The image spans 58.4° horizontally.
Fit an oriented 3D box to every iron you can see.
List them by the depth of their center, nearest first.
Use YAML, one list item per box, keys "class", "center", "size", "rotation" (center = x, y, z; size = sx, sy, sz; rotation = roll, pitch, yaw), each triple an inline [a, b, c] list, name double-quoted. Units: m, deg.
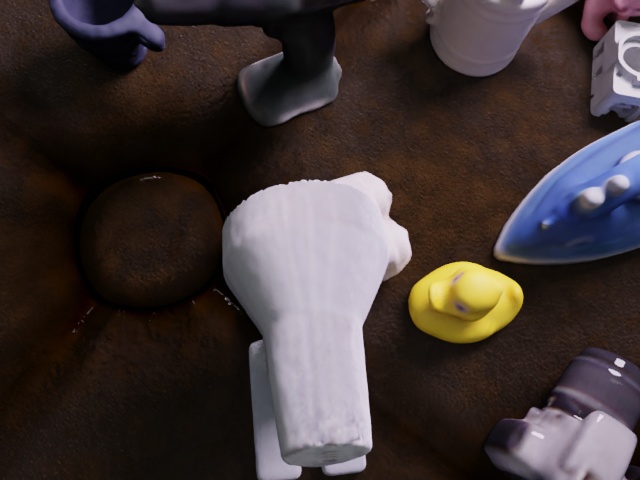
- class: "iron"
  center: [0.292, -0.054, 0.529]
  size: [0.258, 0.141, 0.118]
  rotation: [-26, 77, -10]

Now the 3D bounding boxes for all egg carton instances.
- class: "egg carton"
  center: [0.005, 0.002, 0.533]
  size: [0.150, 0.069, 0.107]
  rotation: [-20, 76, -9]

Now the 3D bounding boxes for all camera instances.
- class: "camera"
  center: [0.239, 0.171, 0.483]
  size: [0.143, 0.101, 0.137]
  rotation: [36, 75, 7]

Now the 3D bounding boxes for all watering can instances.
- class: "watering can"
  center: [0.184, -0.255, 0.552]
  size: [0.173, 0.194, 0.101]
  rotation: [-17, 76, -8]

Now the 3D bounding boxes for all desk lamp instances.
- class: "desk lamp"
  center: [-0.006, 0.083, 0.434]
  size: [0.118, 0.213, 0.203]
  rotation: [-5, 74, -5]

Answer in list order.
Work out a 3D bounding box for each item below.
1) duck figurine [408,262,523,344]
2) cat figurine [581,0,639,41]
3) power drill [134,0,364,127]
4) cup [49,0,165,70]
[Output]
- class: "duck figurine"
  center: [0.138, 0.051, 0.518]
  size: [0.104, 0.086, 0.077]
  rotation: [-4, 74, -4]
- class: "cat figurine"
  center: [0.319, -0.280, 0.607]
  size: [0.067, 0.118, 0.127]
  rotation: [-36, 79, -12]
- class: "power drill"
  center: [-0.033, -0.190, 0.512]
  size: [0.230, 0.208, 0.075]
  rotation: [-26, 77, -10]
- class: "cup"
  center: [-0.194, -0.207, 0.566]
  size: [0.117, 0.095, 0.092]
  rotation: [34, 75, 6]
